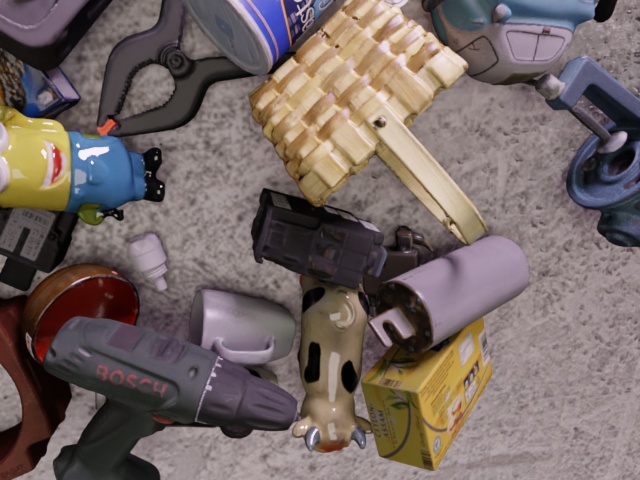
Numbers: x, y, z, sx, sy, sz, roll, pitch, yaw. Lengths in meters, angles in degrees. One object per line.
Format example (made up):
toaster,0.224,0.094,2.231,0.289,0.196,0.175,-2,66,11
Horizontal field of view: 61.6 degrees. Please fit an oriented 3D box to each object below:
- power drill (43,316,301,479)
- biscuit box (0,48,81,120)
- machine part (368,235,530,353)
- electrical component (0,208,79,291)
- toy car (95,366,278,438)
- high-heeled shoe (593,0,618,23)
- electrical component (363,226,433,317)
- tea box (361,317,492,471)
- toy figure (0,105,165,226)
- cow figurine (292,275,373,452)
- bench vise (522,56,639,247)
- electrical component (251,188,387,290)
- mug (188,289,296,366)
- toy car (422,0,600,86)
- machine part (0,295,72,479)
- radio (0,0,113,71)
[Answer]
power drill,-0.159,0.182,0.516,0.232,0.086,0.207,27,120,-7
biscuit box,-0.306,-0.195,0.474,0.063,0.059,0.202,-33,107,1
machine part,0.143,0.052,0.566,0.243,0.079,0.079,-19,110,-34
electrical component,-0.293,0.000,0.537,0.075,0.048,0.119,30,97,-14
toy car,-0.147,0.177,0.604,0.202,0.056,0.073,5,111,-9
high-heeled shoe,0.203,-0.320,0.512,0.145,0.086,0.248,-17,102,-1
electrical component,0.089,0.036,0.610,0.078,0.045,0.102,-4,105,21
tea box,0.122,0.149,0.581,0.169,0.068,0.098,-31,113,-47
toy figure,-0.236,-0.058,0.479,0.180,0.082,0.089,1,150,-36
cow figurine,0.014,0.139,0.581,0.085,0.127,0.194,3,102,-7
bench vise,0.328,-0.120,0.566,0.240,0.129,0.223,30,96,-19
electrical component,-0.001,-0.002,0.546,0.134,0.115,0.058,16,104,-11
mug,-0.078,0.098,0.571,0.107,0.110,0.080,5,98,-24
toy car,0.182,-0.202,0.520,0.162,0.109,0.102,1,92,-17
machine part,-0.378,0.151,0.545,0.201,0.087,0.200,-17,107,-5
radio,-0.212,-0.260,0.431,0.131,0.073,0.229,37,79,-19
